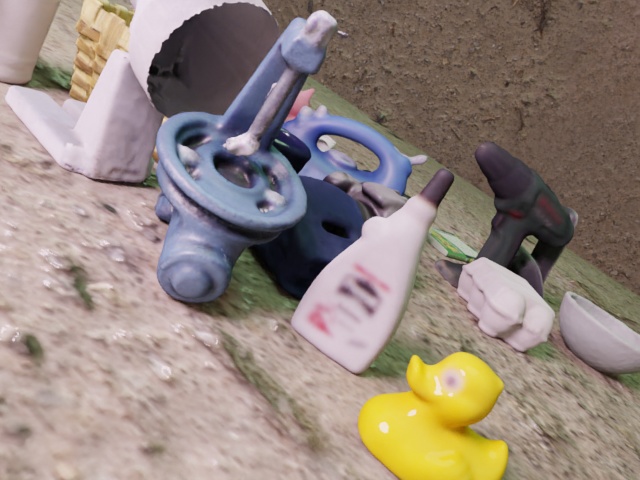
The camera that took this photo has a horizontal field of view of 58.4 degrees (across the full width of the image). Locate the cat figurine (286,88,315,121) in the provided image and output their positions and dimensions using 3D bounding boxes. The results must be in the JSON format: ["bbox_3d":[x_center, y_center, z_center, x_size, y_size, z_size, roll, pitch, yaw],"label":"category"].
[{"bbox_3d":[-0.048,-0.236,1.081,0.067,0.117,0.127,24,19,-24],"label":"cat figurine"}]

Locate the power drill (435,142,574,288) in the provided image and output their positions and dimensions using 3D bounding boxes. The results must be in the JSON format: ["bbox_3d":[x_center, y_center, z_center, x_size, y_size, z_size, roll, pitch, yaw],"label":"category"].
[{"bbox_3d":[0.275,-0.016,0.880,0.230,0.208,0.075,23,19,-27],"label":"power drill"}]

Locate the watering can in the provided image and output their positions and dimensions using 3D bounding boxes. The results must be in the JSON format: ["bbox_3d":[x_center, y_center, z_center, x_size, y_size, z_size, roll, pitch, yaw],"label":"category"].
[{"bbox_3d":[-0.312,-0.271,0.580,0.101,0.194,0.172,21,20,-32],"label":"watering can"}]

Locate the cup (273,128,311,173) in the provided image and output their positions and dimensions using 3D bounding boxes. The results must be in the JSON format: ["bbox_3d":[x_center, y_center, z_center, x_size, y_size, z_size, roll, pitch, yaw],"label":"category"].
[{"bbox_3d":[-0.077,-0.091,0.663,0.092,0.095,0.117,15,23,-44],"label":"cup"}]

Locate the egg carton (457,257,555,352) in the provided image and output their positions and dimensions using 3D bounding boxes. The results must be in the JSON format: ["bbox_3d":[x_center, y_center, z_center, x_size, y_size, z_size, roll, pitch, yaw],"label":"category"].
[{"bbox_3d":[0.255,0.087,0.795,0.107,0.069,0.150,27,17,-16],"label":"egg carton"}]

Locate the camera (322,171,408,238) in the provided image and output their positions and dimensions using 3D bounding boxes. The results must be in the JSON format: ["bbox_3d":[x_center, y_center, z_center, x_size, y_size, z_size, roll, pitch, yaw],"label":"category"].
[{"bbox_3d":[0.033,-0.030,0.677,0.137,0.100,0.142,11,27,-51],"label":"camera"}]

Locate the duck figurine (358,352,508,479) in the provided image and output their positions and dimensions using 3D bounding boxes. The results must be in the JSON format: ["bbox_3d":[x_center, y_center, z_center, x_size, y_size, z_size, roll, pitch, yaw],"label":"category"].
[{"bbox_3d":[0.089,0.118,0.386,0.104,0.086,0.077,31,17,-5],"label":"duck figurine"}]

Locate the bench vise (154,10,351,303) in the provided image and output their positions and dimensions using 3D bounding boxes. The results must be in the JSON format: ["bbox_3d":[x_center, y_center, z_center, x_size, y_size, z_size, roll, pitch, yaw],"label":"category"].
[{"bbox_3d":[-0.069,-0.086,0.447,0.122,0.219,0.206,19,21,-37],"label":"bench vise"}]

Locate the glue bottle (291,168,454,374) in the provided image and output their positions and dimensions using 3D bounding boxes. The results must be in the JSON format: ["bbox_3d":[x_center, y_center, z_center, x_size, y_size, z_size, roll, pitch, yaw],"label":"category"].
[{"bbox_3d":[0.050,0.018,0.447,0.078,0.173,0.037,34,17,7],"label":"glue bottle"}]

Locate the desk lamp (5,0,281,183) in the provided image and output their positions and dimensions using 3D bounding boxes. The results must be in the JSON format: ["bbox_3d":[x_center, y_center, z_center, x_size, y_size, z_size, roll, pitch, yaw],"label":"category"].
[{"bbox_3d":[-0.157,-0.157,0.501,0.202,0.213,0.118,40,19,26],"label":"desk lamp"}]

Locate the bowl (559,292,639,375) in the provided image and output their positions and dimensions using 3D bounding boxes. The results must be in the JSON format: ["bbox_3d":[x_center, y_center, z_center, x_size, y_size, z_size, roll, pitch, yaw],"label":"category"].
[{"bbox_3d":[0.445,0.161,0.915,0.168,0.074,0.167,29,17,-10],"label":"bowl"}]

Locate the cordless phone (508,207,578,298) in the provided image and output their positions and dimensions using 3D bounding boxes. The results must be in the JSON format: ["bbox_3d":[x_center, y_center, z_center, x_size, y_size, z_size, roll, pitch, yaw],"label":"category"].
[{"bbox_3d":[0.387,0.013,1.036,0.094,0.185,0.147,27,18,-18],"label":"cordless phone"}]

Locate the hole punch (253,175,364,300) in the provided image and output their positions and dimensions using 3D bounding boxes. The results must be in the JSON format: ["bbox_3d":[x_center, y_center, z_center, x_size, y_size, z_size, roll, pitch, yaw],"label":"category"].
[{"bbox_3d":[0.005,0.002,0.555,0.109,0.091,0.100,16,23,-43],"label":"hole punch"}]

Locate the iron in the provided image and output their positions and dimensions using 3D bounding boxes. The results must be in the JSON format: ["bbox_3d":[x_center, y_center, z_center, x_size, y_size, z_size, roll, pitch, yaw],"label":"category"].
[{"bbox_3d":[0.025,-0.120,0.843,0.259,0.141,0.118,29,17,-10],"label":"iron"}]
